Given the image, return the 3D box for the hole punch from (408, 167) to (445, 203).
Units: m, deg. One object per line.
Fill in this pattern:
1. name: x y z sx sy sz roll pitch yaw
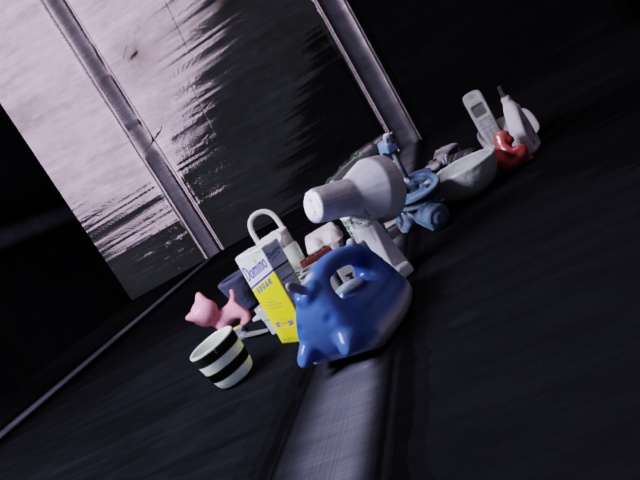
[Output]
1. hole punch: 0.239 -0.115 1.382 0.108 0.091 0.101 -28 9 19

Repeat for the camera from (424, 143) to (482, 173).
1. camera: 0.337 -0.188 1.433 0.143 0.101 0.136 -35 10 -24

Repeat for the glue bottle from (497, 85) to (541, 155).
1. glue bottle: 0.455 -0.282 1.330 0.037 0.173 0.078 -23 12 40

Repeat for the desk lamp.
1. desk lamp: 0.076 -0.021 0.995 0.204 0.213 0.117 -37 11 -33

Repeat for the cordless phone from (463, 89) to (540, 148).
1. cordless phone: 0.460 -0.316 1.466 0.147 0.185 0.094 -29 9 7

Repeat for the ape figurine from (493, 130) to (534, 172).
1. ape figurine: 0.420 -0.204 1.279 0.076 0.092 0.078 -30 9 6

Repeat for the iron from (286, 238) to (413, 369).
1. iron: 0.046 0.069 0.827 0.118 0.141 0.259 -24 11 37

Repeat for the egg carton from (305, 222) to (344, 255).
1. egg carton: 0.014 0.005 1.527 0.107 0.069 0.150 -30 9 1

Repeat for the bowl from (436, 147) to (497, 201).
1. bowl: 0.323 -0.133 1.260 0.167 0.075 0.167 -30 9 5

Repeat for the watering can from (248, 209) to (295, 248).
1. watering can: -0.125 0.002 1.602 0.101 0.194 0.172 -36 10 -30

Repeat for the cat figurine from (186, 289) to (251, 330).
1. cat figurine: -0.238 0.165 1.313 0.128 0.118 0.067 -32 9 -11

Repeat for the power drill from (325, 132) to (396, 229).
1. power drill: 0.131 -0.130 1.438 0.229 0.208 0.075 -31 9 -2

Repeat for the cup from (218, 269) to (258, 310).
1. cup: -0.187 0.123 1.451 0.118 0.095 0.091 -38 11 -39

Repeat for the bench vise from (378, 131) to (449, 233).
1. bench vise: 0.163 -0.115 1.210 0.122 0.220 0.207 -35 10 -28
